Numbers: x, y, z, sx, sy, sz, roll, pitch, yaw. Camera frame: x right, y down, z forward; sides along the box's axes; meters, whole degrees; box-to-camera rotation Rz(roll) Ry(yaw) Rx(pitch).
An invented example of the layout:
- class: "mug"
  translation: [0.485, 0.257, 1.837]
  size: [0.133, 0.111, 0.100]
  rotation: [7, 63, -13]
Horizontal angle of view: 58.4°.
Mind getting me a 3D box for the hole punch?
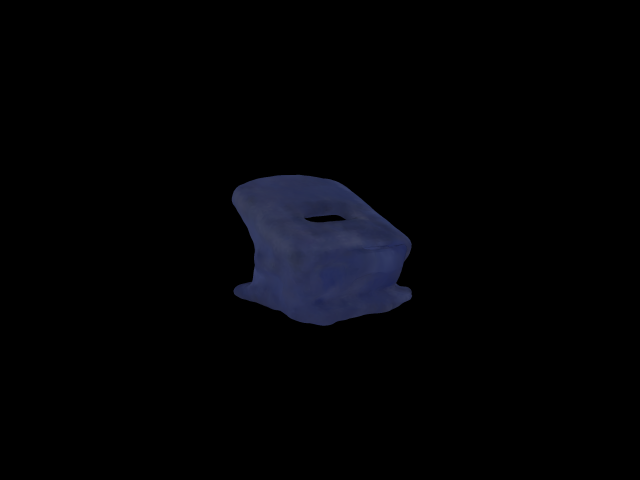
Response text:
- class: "hole punch"
  translation: [0.004, 0.001, 0.400]
  size: [0.109, 0.091, 0.100]
  rotation: [-7, 11, -39]
